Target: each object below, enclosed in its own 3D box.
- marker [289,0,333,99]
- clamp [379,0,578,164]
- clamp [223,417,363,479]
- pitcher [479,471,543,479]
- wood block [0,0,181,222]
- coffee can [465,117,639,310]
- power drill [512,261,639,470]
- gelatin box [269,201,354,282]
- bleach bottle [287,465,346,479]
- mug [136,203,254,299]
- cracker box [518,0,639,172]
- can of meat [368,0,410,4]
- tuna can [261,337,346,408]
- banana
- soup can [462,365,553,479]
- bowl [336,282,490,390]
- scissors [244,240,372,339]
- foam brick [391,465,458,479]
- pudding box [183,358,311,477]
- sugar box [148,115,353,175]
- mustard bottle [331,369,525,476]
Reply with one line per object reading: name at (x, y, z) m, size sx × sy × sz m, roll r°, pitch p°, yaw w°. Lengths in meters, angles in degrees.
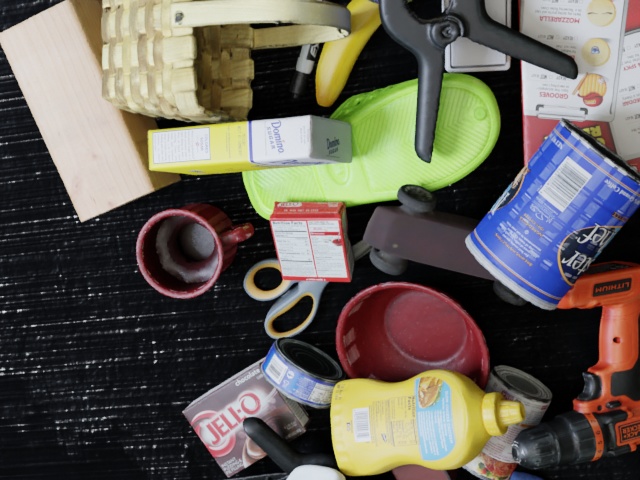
marker at (-0.008, -0.201, 1.079) m, size 0.020 × 0.020 × 0.121 m, roll 19°, pitch 105°, yaw 8°
clamp at (0.108, -0.180, 0.956) m, size 0.165 × 0.036 × 0.210 m, roll -37°, pitch 106°, yaw 15°
clamp at (-0.032, 0.260, 1.148) m, size 0.171 × 0.039 × 0.120 m, roll 28°, pitch 126°, yaw -14°
pitcher at (0.166, 0.331, 1.034) m, size 0.149 × 0.242 × 0.145 m, roll -19°, pitch 98°, yaw 21°
wood block at (-0.235, -0.135, 1.105) m, size 0.090 × 0.090 × 0.206 m, roll -22°, pitch 96°, yaw 15°
coffee can at (0.213, -0.023, 0.953) m, size 0.103 × 0.102 × 0.140 m, roll 37°, pitch 107°, yaw 3°
power drill at (0.261, 0.121, 1.034) m, size 0.184 × 0.057 × 0.188 m, roll -10°, pitch 100°, yaw -21°
gelatin box at (-0.007, 0.001, 1.078) m, size 0.073 × 0.030 × 0.089 m, roll 0°, pitch 131°, yaw 13°
bleach bottle at (0.073, 0.326, 1.108) m, size 0.250 × 0.103 × 0.068 m, roll 39°, pitch 69°, yaw -20°
mug at (-0.123, 0.003, 1.113) m, size 0.117 × 0.081 × 0.093 m, roll -19°, pitch 97°, yaw 15°
cracker box at (0.271, -0.163, 1.001) m, size 0.164 × 0.072 × 0.214 m, roll -2°, pitch 102°, yaw 14°
can of meat at (0.059, -0.271, 1.002) m, size 0.084 × 0.057 × 0.102 m, roll 26°, pitch 73°, yaw 28°
tuna can at (-0.017, 0.137, 1.115) m, size 0.086 × 0.086 × 0.034 m, roll 29°, pitch 104°, yaw 5°
banana at (0.058, -0.216, 1.053) m, size 0.198 × 0.037 × 0.069 m, roll -37°, pitch 89°, yaw 17°
soup can at (0.185, 0.188, 1.091) m, size 0.068 × 0.068 × 0.102 m, roll 26°, pitch 105°, yaw 6°
bowl at (0.100, 0.102, 1.086) m, size 0.162 × 0.055 × 0.162 m, roll 11°, pitch 120°, yaw 19°
scissors at (-0.002, 0.019, 1.124) m, size 0.096 × 0.016 × 0.202 m, roll 40°, pitch 106°, yaw 2°
foam brick at (0.109, 0.230, 1.112) m, size 0.053 × 0.078 × 0.051 m, roll -30°, pitch 93°, yaw 14°
pudding box at (-0.079, 0.192, 1.164) m, size 0.114 × 0.039 × 0.090 m, roll -34°, pitch 93°, yaw 16°
sugar box at (-0.067, -0.089, 1.025) m, size 0.176 × 0.093 × 0.048 m, roll 0°, pitch 91°, yaw 26°
mustard bottle at (0.106, 0.176, 1.041) m, size 0.192 × 0.058 × 0.096 m, roll -11°, pitch 73°, yaw 28°
